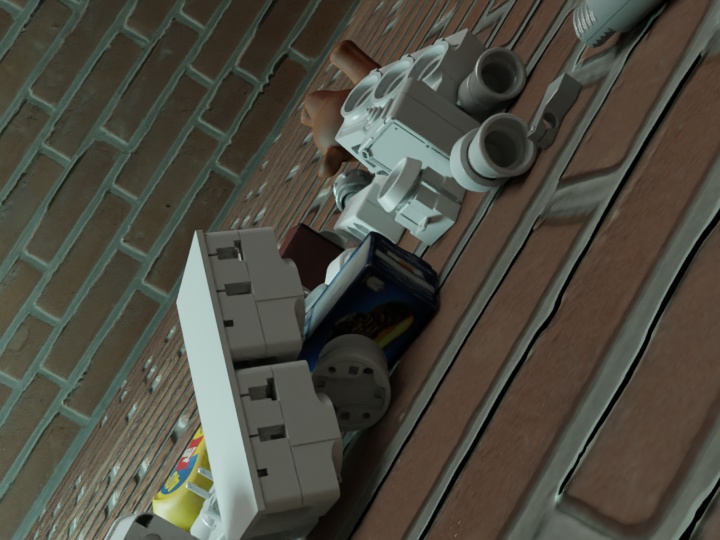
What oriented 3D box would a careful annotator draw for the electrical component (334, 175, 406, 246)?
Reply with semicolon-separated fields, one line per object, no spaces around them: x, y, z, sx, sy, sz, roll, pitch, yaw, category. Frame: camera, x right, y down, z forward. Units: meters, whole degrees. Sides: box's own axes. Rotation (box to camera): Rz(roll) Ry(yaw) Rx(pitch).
0.021;-0.062;0.993;0.076;0.047;0.066;-61;12;-17;electrical component

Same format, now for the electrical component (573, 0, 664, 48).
0.169;-0.178;0.700;0.081;0.043;0.043;-44;18;50;electrical component

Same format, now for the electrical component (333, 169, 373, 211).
-0.005;-0.076;1.150;0.048;0.048;0.062;-52;20;25;electrical component

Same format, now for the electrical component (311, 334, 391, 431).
-0.006;0.075;0.733;0.055;0.055;0.047;-54;8;16;electrical component

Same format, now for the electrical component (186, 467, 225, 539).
-0.088;0.166;0.769;0.083;0.076;0.047;-50;14;31;electrical component

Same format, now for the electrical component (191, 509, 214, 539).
-0.124;0.220;0.882;0.061;0.035;0.035;-58;11;10;electrical component

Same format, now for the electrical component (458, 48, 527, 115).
0.108;-0.155;0.903;0.044;0.044;0.065;-60;7;-14;electrical component

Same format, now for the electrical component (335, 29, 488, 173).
0.051;-0.156;0.999;0.150;0.062;0.089;-12;45;54;electrical component

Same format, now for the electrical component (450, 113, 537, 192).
0.093;-0.081;0.758;0.045;0.045;0.055;-61;11;-18;electrical component

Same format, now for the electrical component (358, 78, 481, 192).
0.048;-0.114;0.897;0.062;0.096;0.061;-42;19;53;electrical component

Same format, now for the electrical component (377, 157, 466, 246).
0.048;-0.057;0.852;0.048;0.055;0.066;-45;17;45;electrical component

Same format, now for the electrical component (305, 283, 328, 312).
-0.040;0.062;0.889;0.108;0.060;0.108;-54;12;17;electrical component

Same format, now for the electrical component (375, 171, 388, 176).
0.032;-0.107;1.091;0.044;0.044;0.065;-53;17;20;electrical component

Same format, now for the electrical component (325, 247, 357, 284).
0.000;0.000;0.929;0.062;0.043;0.043;-41;20;49;electrical component

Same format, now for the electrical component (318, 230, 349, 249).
-0.049;-0.004;1.140;0.081;0.043;0.043;-45;17;47;electrical component

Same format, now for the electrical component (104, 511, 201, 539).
-0.118;0.212;0.683;0.057;0.113;0.078;-32;28;59;electrical component

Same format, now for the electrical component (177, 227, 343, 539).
-0.068;0.077;0.707;0.105;0.060;0.186;119;139;-58;electrical component
